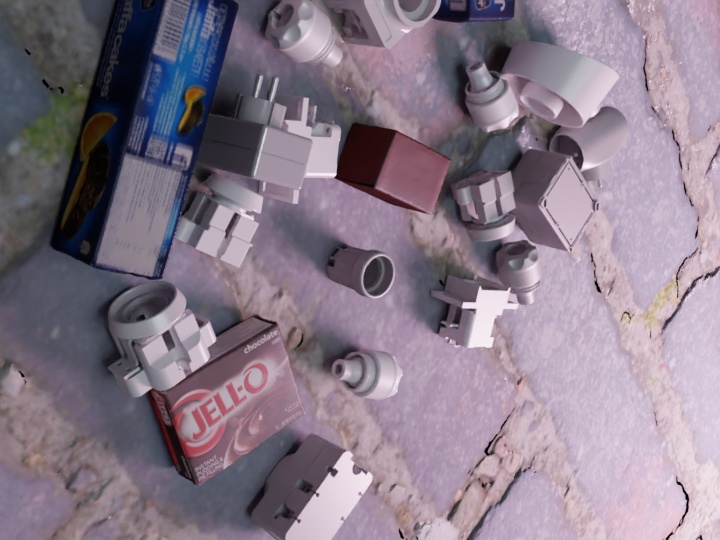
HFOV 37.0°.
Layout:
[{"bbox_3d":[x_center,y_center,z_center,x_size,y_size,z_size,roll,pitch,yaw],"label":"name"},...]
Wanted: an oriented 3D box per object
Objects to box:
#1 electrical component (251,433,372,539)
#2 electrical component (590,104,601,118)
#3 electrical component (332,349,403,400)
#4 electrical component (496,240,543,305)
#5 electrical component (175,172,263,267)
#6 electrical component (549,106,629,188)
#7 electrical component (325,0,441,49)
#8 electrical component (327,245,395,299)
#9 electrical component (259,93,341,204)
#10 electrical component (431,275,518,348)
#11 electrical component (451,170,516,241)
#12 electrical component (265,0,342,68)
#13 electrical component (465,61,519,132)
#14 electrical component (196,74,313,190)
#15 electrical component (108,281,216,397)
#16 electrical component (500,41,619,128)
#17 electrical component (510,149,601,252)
[{"bbox_3d":[-0.043,0.192,0.919,0.089,0.056,0.050,-53,132,-18],"label":"electrical component"},{"bbox_3d":[0.216,-0.176,1.063,0.040,0.040,0.046,-53,137,-18],"label":"electrical component"},{"bbox_3d":[0.003,0.090,0.942,0.062,0.043,0.043,14,93,-43],"label":"electrical component"},{"bbox_3d":[0.159,0.005,1.062,0.043,0.043,0.062,-37,127,-30],"label":"electrical component"},{"bbox_3d":[-0.103,-0.039,0.802,0.066,0.048,0.055,26,92,-44],"label":"electrical component"},{"bbox_3d":[0.235,-0.116,1.095,0.077,0.044,0.079,-32,122,-33],"label":"electrical component"},{"bbox_3d":[0.027,-0.223,0.860,0.089,0.056,0.050,-48,130,-22],"label":"electrical component"},{"bbox_3d":[0.000,0.000,0.909,0.040,0.046,0.040,-15,112,-40],"label":"electrical component"},{"bbox_3d":[-0.050,-0.095,0.837,0.064,0.042,0.081,-3,105,-44],"label":"electrical component"},{"bbox_3d":[0.107,0.041,1.025,0.081,0.042,0.063,3,104,-43],"label":"electrical component"},{"bbox_3d":[0.118,-0.060,1.003,0.066,0.048,0.055,-27,112,-35],"label":"electrical component"},{"bbox_3d":[-0.039,-0.177,0.821,0.062,0.043,0.043,31,81,-45],"label":"electrical component"},{"bbox_3d":[0.115,-0.159,0.970,0.043,0.043,0.062,-48,129,-22],"label":"electrical component"},{"bbox_3d":[-0.076,-0.105,0.780,0.047,0.083,0.075,12,94,-44],"label":"electrical component"},{"bbox_3d":[-0.148,0.046,0.777,0.078,0.058,0.057,-37,127,-29],"label":"electrical component"},{"bbox_3d":[0.180,-0.176,0.990,0.099,0.099,0.064,36,84,-43],"label":"electrical component"},{"bbox_3d":[0.186,-0.065,1.053,0.061,0.061,0.096,-56,132,-16],"label":"electrical component"}]
